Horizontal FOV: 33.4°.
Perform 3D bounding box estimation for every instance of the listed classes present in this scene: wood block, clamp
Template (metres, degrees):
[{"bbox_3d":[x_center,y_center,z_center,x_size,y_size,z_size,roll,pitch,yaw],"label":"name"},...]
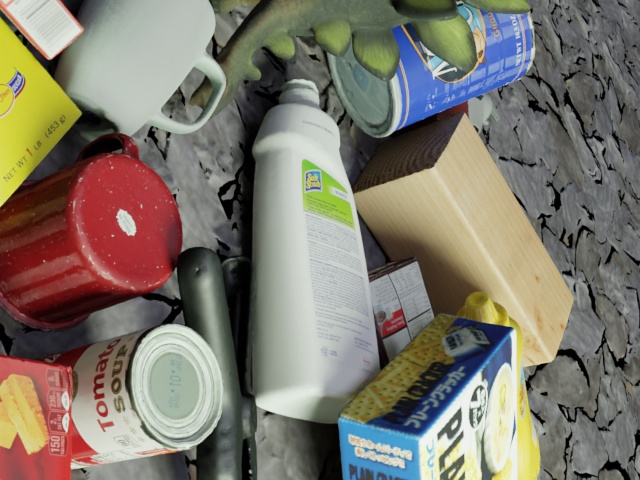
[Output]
[{"bbox_3d":[0.126,0.007,0.916,0.206,0.091,0.090,55,40,-20],"label":"wood block"},{"bbox_3d":[-0.059,0.102,0.648,0.164,0.036,0.210,61,27,-79],"label":"clamp"}]

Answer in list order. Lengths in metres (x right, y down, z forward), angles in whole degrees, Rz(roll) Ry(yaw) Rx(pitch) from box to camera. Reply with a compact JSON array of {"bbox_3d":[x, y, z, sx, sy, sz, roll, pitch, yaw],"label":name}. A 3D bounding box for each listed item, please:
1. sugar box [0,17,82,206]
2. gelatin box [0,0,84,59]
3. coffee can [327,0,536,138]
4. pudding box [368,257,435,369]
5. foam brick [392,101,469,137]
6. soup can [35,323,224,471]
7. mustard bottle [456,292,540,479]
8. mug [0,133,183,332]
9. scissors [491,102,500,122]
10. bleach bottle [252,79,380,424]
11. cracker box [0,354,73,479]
[{"bbox_3d":[-0.217,-0.104,0.572,0.176,0.048,0.093,53,41,-25],"label":"sugar box"},{"bbox_3d":[-0.180,-0.150,0.614,0.030,0.073,0.089,-42,117,-6],"label":"gelatin box"},{"bbox_3d":[0.091,-0.156,0.880,0.140,0.103,0.103,-24,96,-20],"label":"coffee can"},{"bbox_3d":[0.059,0.078,0.848,0.089,0.039,0.113,-20,94,-55],"label":"pudding box"},{"bbox_3d":[0.099,-0.126,0.967,0.051,0.053,0.078,21,61,-45],"label":"foam brick"},{"bbox_3d":[-0.110,0.087,0.582,0.068,0.102,0.068,22,60,-45],"label":"soup can"},{"bbox_3d":[0.139,0.115,0.856,0.096,0.058,0.191,-87,165,-49],"label":"mustard bottle"},{"bbox_3d":[-0.131,-0.011,0.612,0.093,0.082,0.117,37,50,-37],"label":"mug"},{"bbox_3d":[0.133,-0.216,1.074,0.201,0.016,0.096,43,46,-33],"label":"scissors"},{"bbox_3d":[-0.005,0.001,0.781,0.102,0.068,0.251,24,56,-47],"label":"bleach bottle"},{"bbox_3d":[-0.212,0.124,0.466,0.213,0.072,0.164,18,62,-46],"label":"cracker box"}]
